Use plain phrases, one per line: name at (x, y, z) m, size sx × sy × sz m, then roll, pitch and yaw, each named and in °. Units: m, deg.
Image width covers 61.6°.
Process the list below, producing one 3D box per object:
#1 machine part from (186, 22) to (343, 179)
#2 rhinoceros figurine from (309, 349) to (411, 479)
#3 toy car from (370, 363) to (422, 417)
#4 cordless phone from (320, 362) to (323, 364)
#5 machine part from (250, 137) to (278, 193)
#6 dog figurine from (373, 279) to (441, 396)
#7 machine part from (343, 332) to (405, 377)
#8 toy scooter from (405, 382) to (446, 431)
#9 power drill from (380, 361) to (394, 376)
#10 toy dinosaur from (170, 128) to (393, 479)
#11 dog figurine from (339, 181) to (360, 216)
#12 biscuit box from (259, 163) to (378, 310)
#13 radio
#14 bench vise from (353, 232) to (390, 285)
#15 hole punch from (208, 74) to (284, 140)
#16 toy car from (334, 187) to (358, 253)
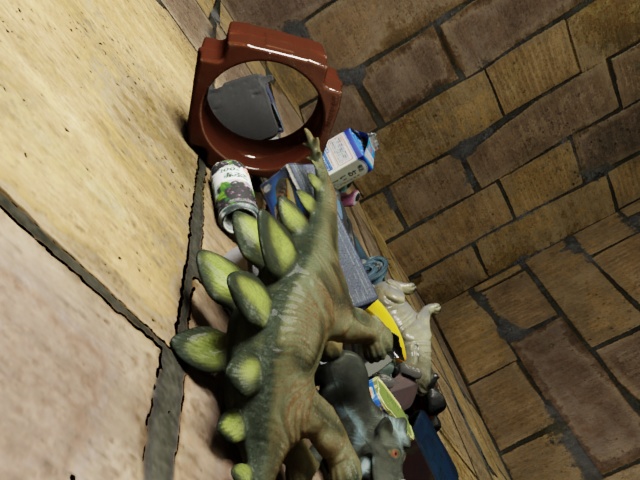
machine part at (-0.082, -0.194, 0.771) m, size 0.201 × 0.201 × 0.087 m, roll 9°, pitch 40°, yaw -14°
rhinoceros figurine at (0.043, 0.213, 0.583) m, size 0.073 × 0.112 × 0.190 m, roll 53°, pitch 11°, yaw -49°
toy car at (0.102, 0.241, 0.825) m, size 0.053 × 0.089 × 0.202 m, roll 22°, pitch 4°, yaw 30°
cordless phone at (-0.034, 0.073, 0.697) m, size 0.146 × 0.089 × 0.184 m, roll 55°, pitch 16°, yaw -29°
machine part at (-0.102, -0.144, 0.993) m, size 0.079 × 0.079 × 0.243 m, roll 57°, pitch 11°, yaw -16°
dog figurine at (0.138, 0.175, 0.982) m, size 0.172 × 0.121 × 0.191 m, roll 24°, pitch 34°, yaw -1°
machine part at (0.062, 0.159, 0.748) m, size 0.139 × 0.039 × 0.084 m, roll -8°, pitch 83°, yaw -45°
toy scooter at (0.190, 0.303, 1.058) m, size 0.183 × 0.075 × 0.135 m, roll 89°, pitch -24°, yaw -49°
power drill at (0.038, 0.134, 0.882) m, size 0.207 × 0.086 × 0.232 m, roll 58°, pitch 11°, yaw -35°
toy dinosaur at (-0.022, 0.062, 0.520) m, size 0.198 × 0.105 × 0.471 m, roll 48°, pitch 33°, yaw -27°
dog figurine at (-0.029, -0.110, 1.217) m, size 0.219 × 0.191 × 0.108 m, roll 26°, pitch -6°, yaw 30°
biscuit box at (-0.003, 0.004, 0.682) m, size 0.063 × 0.059 × 0.202 m, roll -8°, pitch 70°, yaw -53°
radio at (0.160, 0.359, 0.862) m, size 0.131 × 0.073 × 0.229 m, roll 61°, pitch 8°, yaw 14°
bench vise at (0.097, 0.054, 1.289) m, size 0.224 × 0.129 × 0.240 m, roll -91°, pitch 156°, yaw -68°
hole punch at (-0.130, -0.219, 0.935) m, size 0.092 × 0.142 × 0.115 m, roll -52°, pitch 126°, yaw -77°
toy car at (-0.002, -0.002, 0.811) m, size 0.161 × 0.103 × 0.109 m, roll 62°, pitch 15°, yaw -51°
